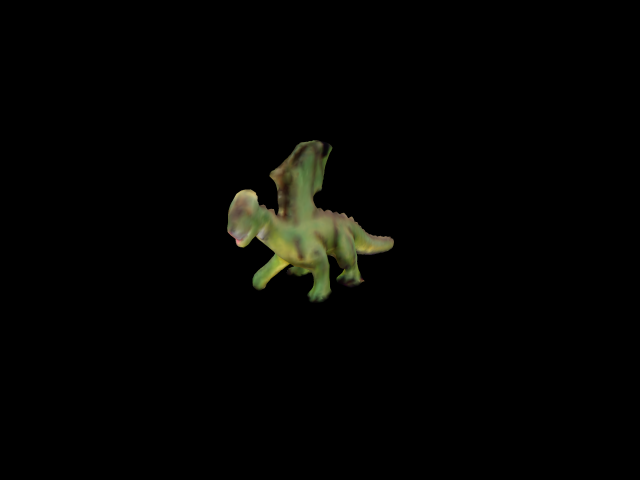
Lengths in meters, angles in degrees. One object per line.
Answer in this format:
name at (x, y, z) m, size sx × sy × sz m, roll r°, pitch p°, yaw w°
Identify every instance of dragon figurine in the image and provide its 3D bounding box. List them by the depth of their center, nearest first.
dragon figurine at (0.003, -0.043, 0.850) m, size 0.123 × 0.239 × 0.414 m, roll 14°, pitch 24°, yaw 37°
